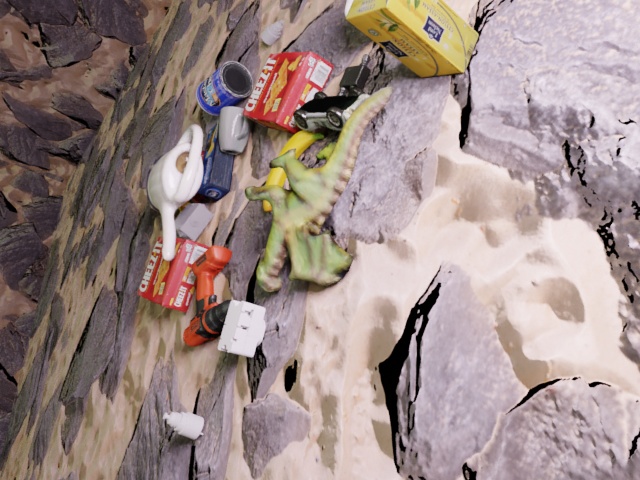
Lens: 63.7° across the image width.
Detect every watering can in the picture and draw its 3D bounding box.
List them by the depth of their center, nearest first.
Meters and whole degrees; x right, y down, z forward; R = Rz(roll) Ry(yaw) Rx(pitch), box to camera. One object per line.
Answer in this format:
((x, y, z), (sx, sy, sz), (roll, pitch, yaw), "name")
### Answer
((-0.359, -0.113, 1.250), (0.223, 0.103, 0.352), (-13, 62, 55), "watering can")

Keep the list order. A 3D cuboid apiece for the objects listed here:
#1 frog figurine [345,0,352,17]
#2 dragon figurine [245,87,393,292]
((0.087, -0.445, 0.903), (0.136, 0.158, 0.125), (-56, 34, 15), "frog figurine")
((0.003, -0.043, 0.850), (0.404, 0.122, 0.247), (-38, 59, 37), "dragon figurine")
